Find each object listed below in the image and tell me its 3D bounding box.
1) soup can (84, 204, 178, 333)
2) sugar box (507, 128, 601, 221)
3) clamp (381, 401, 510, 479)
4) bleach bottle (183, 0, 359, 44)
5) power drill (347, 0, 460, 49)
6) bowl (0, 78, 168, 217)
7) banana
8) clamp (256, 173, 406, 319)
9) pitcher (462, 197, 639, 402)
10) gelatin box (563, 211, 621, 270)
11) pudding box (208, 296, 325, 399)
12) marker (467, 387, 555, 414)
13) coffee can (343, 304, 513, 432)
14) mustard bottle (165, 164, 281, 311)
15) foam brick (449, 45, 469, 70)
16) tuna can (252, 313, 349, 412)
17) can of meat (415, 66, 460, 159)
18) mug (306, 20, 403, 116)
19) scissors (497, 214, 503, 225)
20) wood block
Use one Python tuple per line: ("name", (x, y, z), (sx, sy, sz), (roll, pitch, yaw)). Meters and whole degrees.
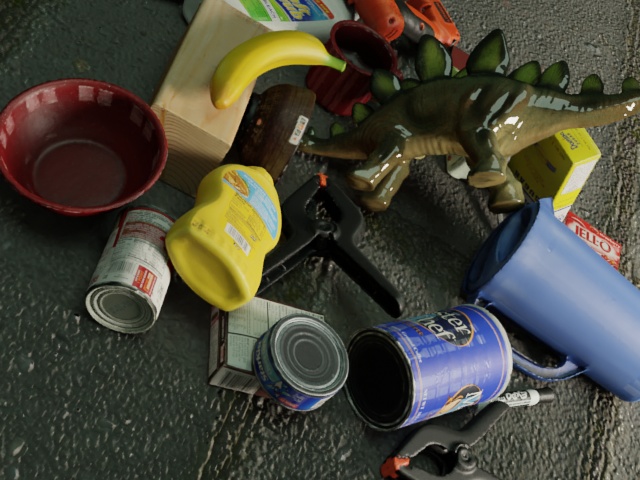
("soup can", (-0.168, 0.026, 0.975), (0.068, 0.069, 0.102), (26, 45, -14))
("sugar box", (0.275, -0.085, 1.297), (0.048, 0.176, 0.093), (-19, 64, -18))
("clamp", (0.137, 0.210, 1.054), (0.171, 0.039, 0.120), (12, 48, -27))
("bleach bottle", (-0.044, -0.282, 1.325), (0.250, 0.068, 0.102), (-19, 67, -45))
("power drill", (0.096, -0.321, 1.420), (0.187, 0.057, 0.184), (11, 49, -49))
("bowl", (-0.227, -0.077, 1.012), (0.162, 0.055, 0.162), (6, 55, -9))
("banana", (-0.055, -0.184, 1.110), (0.070, 0.037, 0.197), (38, 42, 25))
("clamp", (-0.007, 0.001, 1.114), (0.164, 0.036, 0.210), (4, 39, -13))
("pitcher", (0.286, 0.083, 1.212), (0.242, 0.149, 0.145), (38, 27, -7))
("gelatin box", (0.340, 0.013, 1.366), (0.089, 0.030, 0.073), (33, 43, -7))
("pudding box", (-0.048, 0.103, 1.016), (0.113, 0.039, 0.090), (18, 48, -25))
("marker", (0.208, 0.172, 1.149), (0.120, 0.020, 0.020), (0, 56, -35))
("coffee can", (0.106, 0.124, 1.057), (0.140, 0.103, 0.103), (-9, 61, -39))
("mustard bottle", (-0.082, -0.020, 1.034), (0.096, 0.058, 0.191), (49, 30, -17))
("foam brick", (0.193, -0.213, 1.437), (0.078, 0.053, 0.051), (31, 43, -10))
("tuna can", (-0.017, 0.111, 0.976), (0.086, 0.034, 0.086), (18, 51, -24))
("can of meat", (0.138, -0.163, 1.334), (0.057, 0.084, 0.102), (35, 43, -5))
("mug", (0.045, -0.203, 1.304), (0.117, 0.082, 0.093), (16, 47, -24))
("scissors", (0.222, -0.080, 1.349), (0.096, 0.016, 0.202), (-6, 85, -71))
("wood block", (-0.127, -0.158, 1.141), (0.090, 0.091, 0.206), (29, 44, -13))
